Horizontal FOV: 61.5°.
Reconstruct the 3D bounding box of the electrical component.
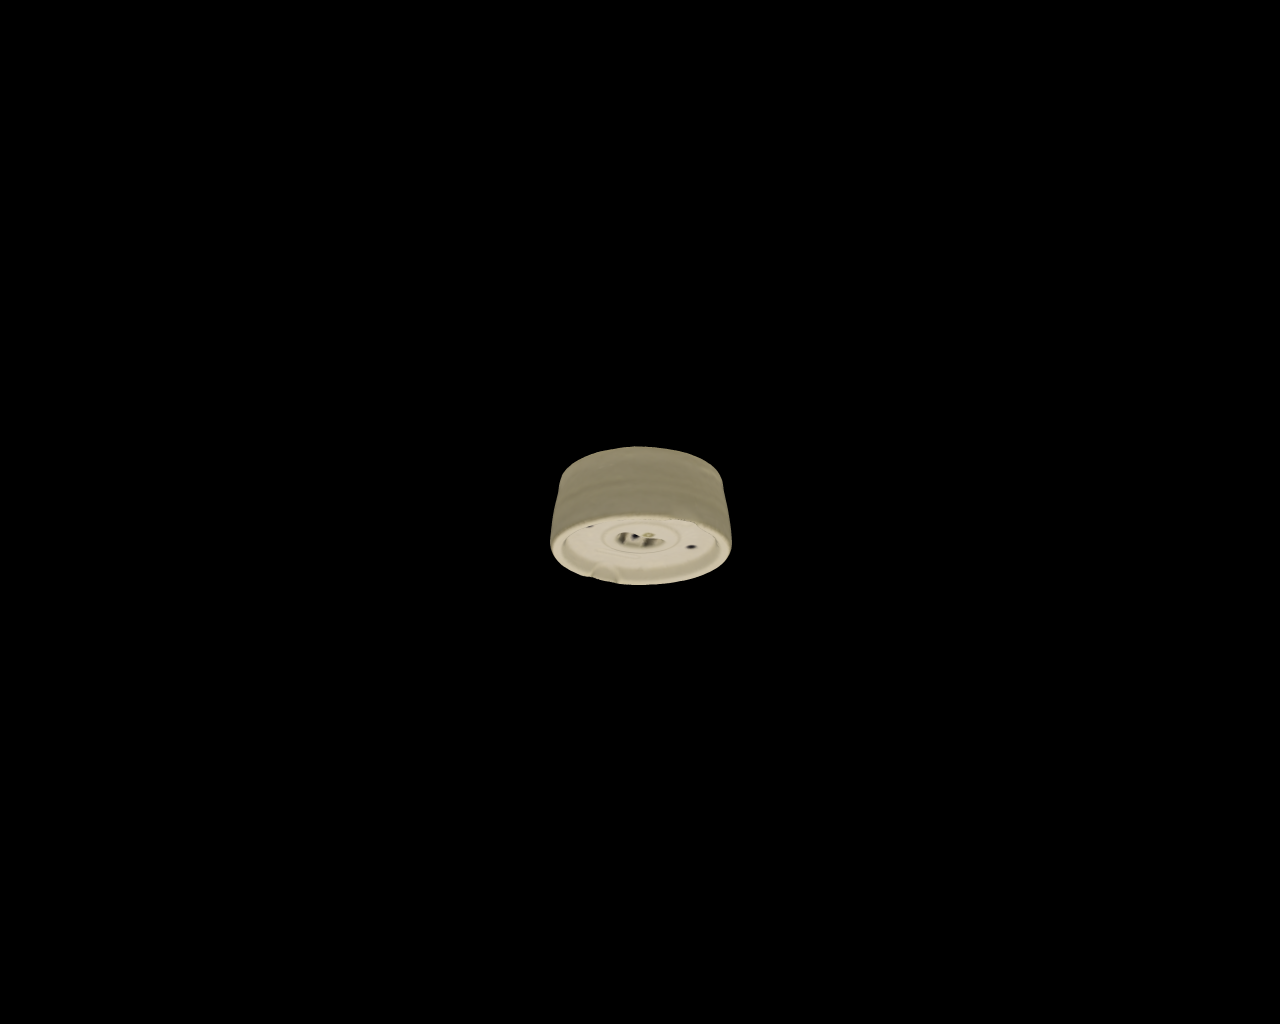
[{"bbox_3d":[0.001,-0.003,0.650,0.108,0.060,0.108,0,-25,0],"label":"electrical component"}]
